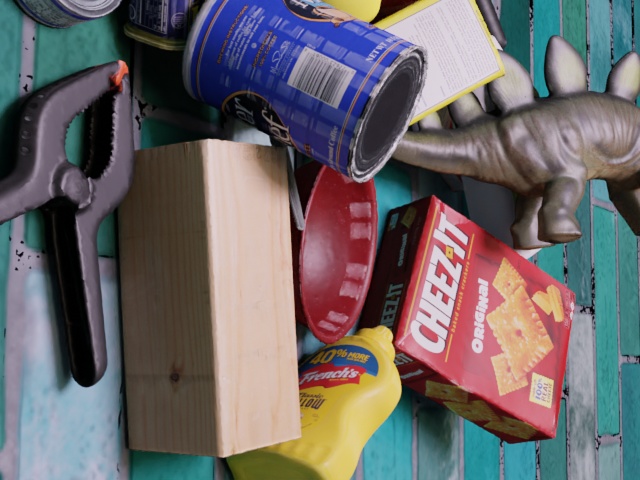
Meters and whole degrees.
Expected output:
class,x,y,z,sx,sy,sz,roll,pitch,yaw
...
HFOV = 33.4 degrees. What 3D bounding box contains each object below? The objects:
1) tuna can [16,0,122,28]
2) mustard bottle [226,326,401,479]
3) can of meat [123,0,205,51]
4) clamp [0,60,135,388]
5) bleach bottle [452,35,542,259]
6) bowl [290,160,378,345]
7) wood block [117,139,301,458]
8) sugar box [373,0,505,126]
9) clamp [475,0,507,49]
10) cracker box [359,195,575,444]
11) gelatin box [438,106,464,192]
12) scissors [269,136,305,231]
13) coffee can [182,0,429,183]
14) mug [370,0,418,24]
class,x,y,z,sx,sy,sz,roll,pitch,yaw
tuna can,-0.165,-0.183,0.694,0.086,0.034,0.086,9,79,-55
mustard bottle,0.012,0.130,0.861,0.191,0.096,0.058,-47,124,-47
can of meat,-0.091,-0.192,0.754,0.101,0.057,0.084,-40,146,-50
clamp,-0.161,-0.021,0.679,0.164,0.036,0.209,52,46,-39
bleach bottle,0.175,-0.107,1.102,0.102,0.068,0.251,-31,108,-46
bowl,-0.006,0.001,0.867,0.162,0.055,0.162,7,90,-67
wood block,-0.078,0.039,0.746,0.090,0.091,0.206,0,87,-54
sugar box,0.066,-0.145,0.925,0.176,0.048,0.093,-28,98,-12
clamp,0.167,-0.288,1.180,0.171,0.039,0.120,24,57,-46
cracker box,0.148,0.080,1.031,0.213,0.072,0.164,32,58,-27
gelatin box,0.148,-0.108,1.143,0.073,0.030,0.089,47,52,-39
scissors,-0.026,-0.081,0.834,0.096,0.016,0.202,38,31,-62
coffee can,-0.010,-0.116,0.745,0.102,0.140,0.103,-52,160,-28
mug,0.074,-0.227,1.002,0.093,0.082,0.117,26,65,-51
